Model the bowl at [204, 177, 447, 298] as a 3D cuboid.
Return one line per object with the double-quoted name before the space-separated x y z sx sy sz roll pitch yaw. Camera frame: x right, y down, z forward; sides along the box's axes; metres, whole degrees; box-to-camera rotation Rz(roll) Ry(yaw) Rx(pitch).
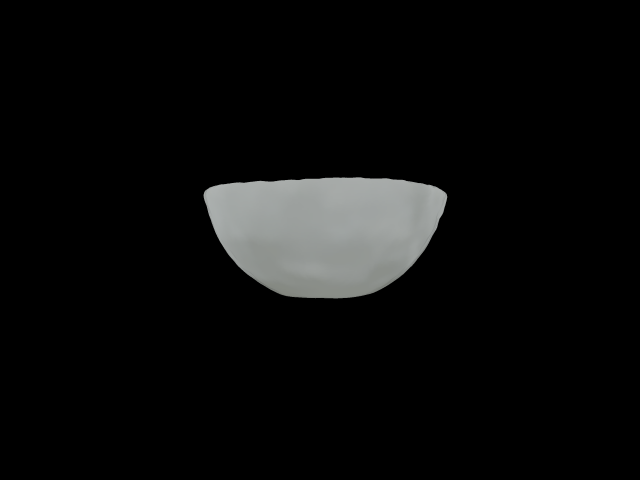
"bowl" 0.004 0.001 0.400 0.167 0.075 0.167 0 0 0
